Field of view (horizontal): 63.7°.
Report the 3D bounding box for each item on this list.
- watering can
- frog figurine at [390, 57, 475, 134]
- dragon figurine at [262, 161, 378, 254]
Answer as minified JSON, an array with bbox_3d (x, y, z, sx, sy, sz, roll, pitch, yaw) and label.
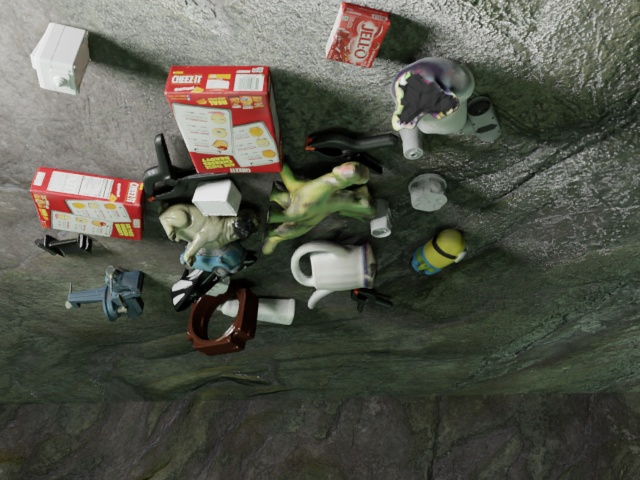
[{"bbox_3d":[0.042,0.096,1.384,0.224,0.106,0.340,-3,147,5],"label":"watering can"},{"bbox_3d":[0.192,-0.234,0.843,0.135,0.123,0.161,-38,170,36],"label":"frog figurine"},{"bbox_3d":[0.003,-0.056,1.107,0.243,0.124,0.402,5,154,-8],"label":"dragon figurine"}]
